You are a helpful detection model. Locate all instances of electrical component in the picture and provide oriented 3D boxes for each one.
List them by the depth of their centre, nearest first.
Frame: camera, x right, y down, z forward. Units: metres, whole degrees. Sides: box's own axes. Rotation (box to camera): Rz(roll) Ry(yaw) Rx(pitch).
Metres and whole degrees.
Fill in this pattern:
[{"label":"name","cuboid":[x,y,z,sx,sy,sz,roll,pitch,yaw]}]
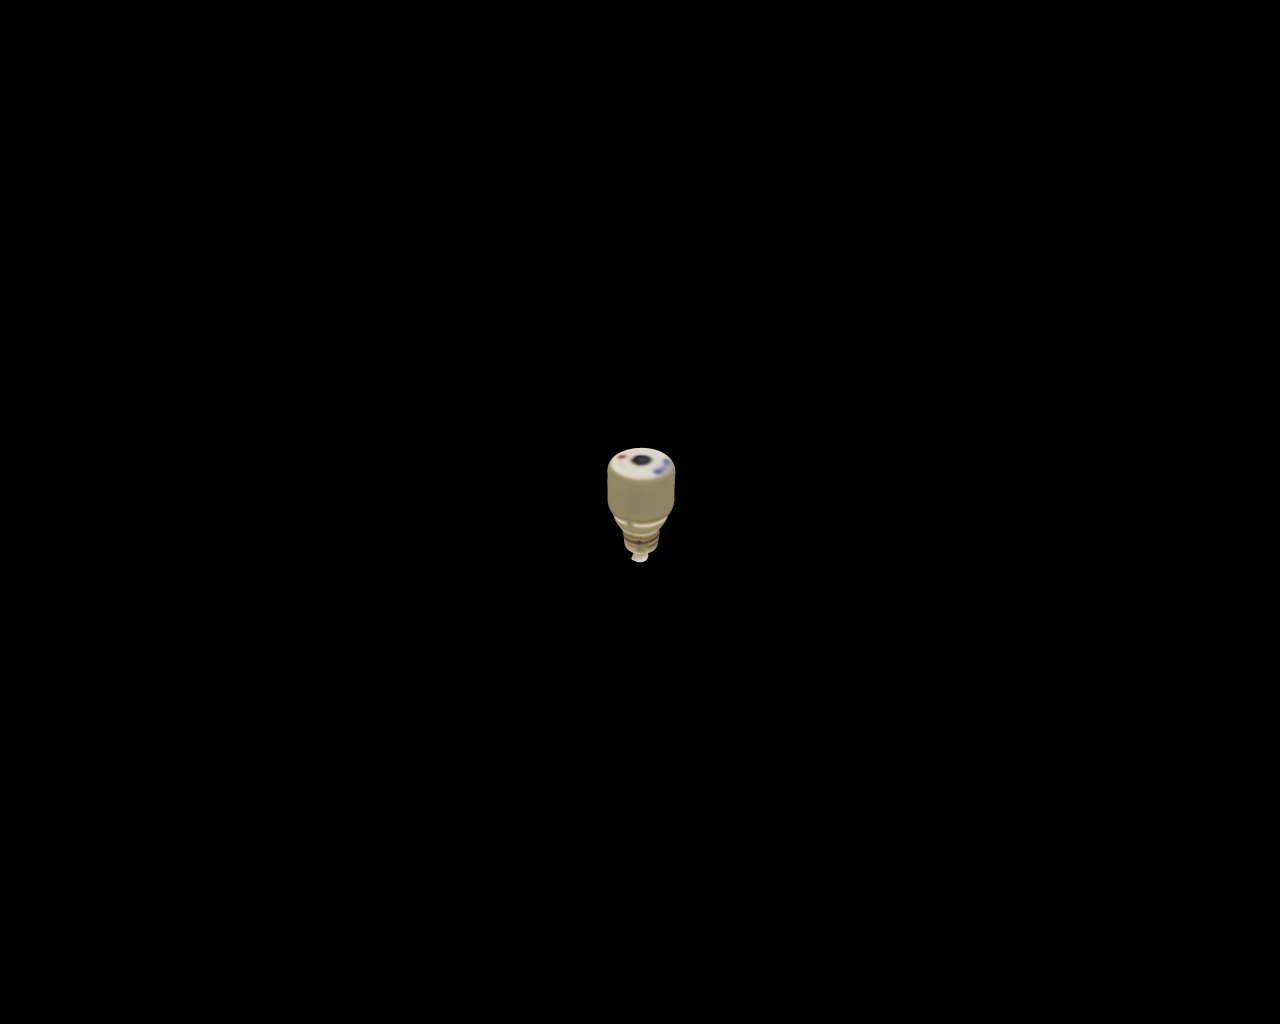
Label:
[{"label":"electrical component","cuboid":[0.001,-0.003,0.650,0.040,0.078,0.040,0,33,0]}]
